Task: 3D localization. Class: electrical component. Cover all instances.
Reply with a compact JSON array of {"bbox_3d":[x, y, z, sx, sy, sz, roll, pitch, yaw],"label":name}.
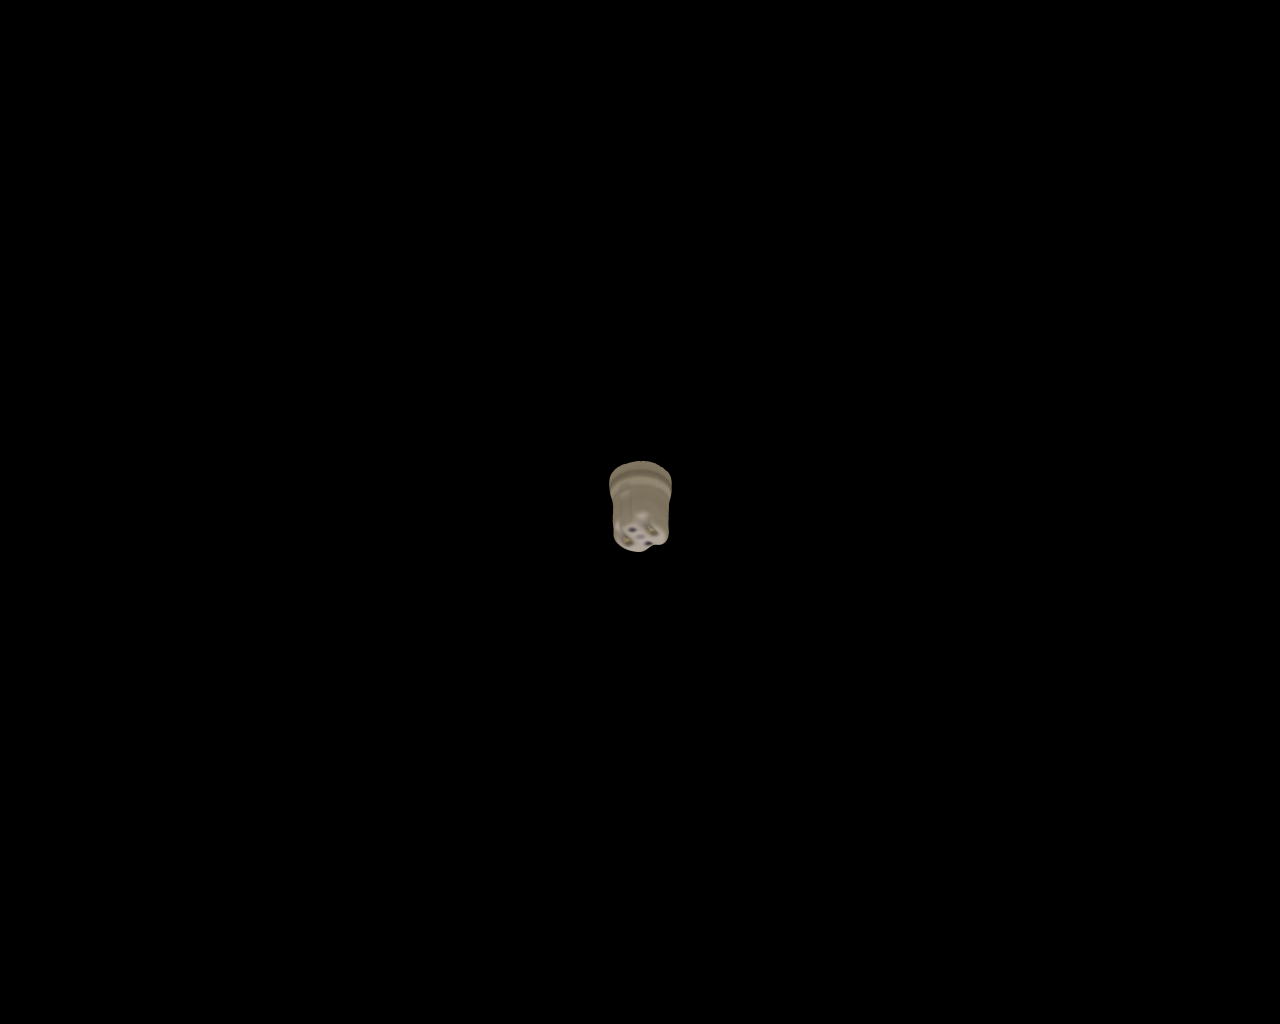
[{"bbox_3d":[0.001,-0.003,0.650,0.040,0.046,0.040,0,-36,0],"label":"electrical component"}]
